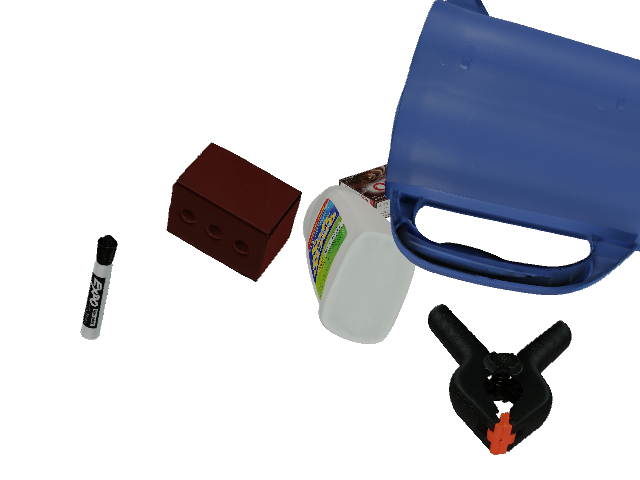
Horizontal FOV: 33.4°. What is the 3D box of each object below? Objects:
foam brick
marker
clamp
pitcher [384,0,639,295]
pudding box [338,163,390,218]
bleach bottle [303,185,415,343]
[{"bbox_3d":[-0.061,-0.020,0.746,0.078,0.051,0.053,29,-39,9],"label":"foam brick"},{"bbox_3d":[-0.216,0.046,1.044,0.020,0.121,0.020,13,32,-8],"label":"marker"},{"bbox_3d":[0.153,0.106,0.852,0.120,0.039,0.171,-2,32,0],"label":"clamp"},{"bbox_3d":[0.165,-0.051,0.676,0.243,0.149,0.144,16,31,9],"label":"pitcher"},{"bbox_3d":[0.097,-0.074,1.591,0.113,0.039,0.090,-22,35,-29],"label":"pudding box"},{"bbox_3d":[0.021,0.009,1.018,0.068,0.102,0.251,20,10,-14],"label":"bleach bottle"}]
